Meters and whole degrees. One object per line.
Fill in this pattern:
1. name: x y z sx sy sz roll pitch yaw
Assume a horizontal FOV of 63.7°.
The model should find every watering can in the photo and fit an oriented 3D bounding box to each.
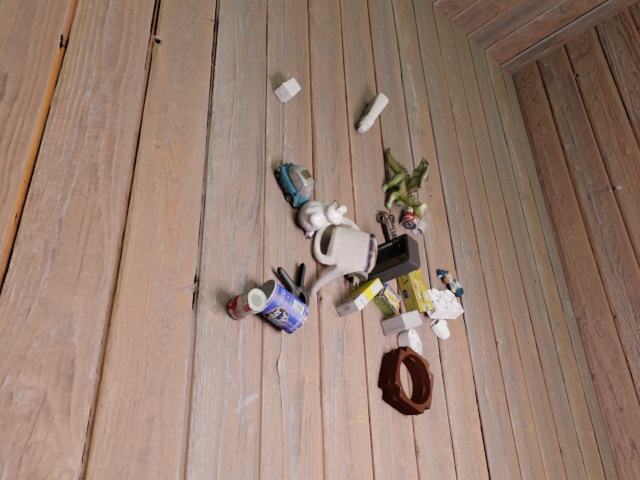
1. watering can: 0.082 0.063 1.773 0.224 0.101 0.356 11 53 1

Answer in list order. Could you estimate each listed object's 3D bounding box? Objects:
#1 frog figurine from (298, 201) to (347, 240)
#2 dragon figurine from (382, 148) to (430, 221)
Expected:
1. frog figurine: 0.005 -0.089 1.767 0.122 0.157 0.140 56 42 -6
2. dragon figurine: 0.380 -0.263 2.194 0.122 0.239 0.417 13 63 -37
